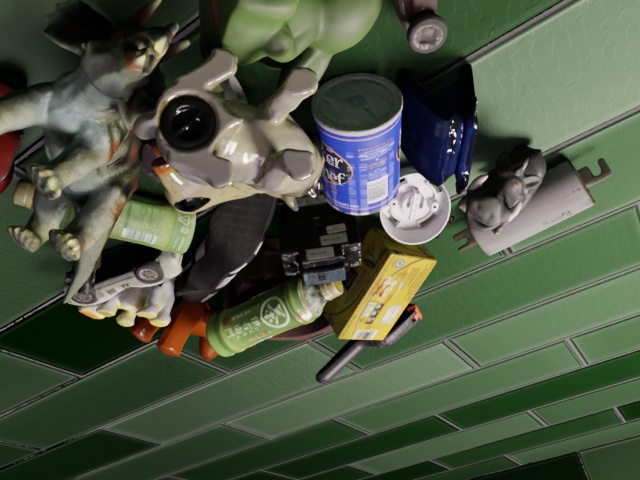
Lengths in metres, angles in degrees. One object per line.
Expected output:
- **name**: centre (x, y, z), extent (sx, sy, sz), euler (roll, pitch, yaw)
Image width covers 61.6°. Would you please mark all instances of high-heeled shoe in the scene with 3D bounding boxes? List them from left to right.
- **high-heeled shoe**: centre (-0.134, 0.006, 0.819), extent (0.086, 0.145, 0.248), euler (45, 99, 1)

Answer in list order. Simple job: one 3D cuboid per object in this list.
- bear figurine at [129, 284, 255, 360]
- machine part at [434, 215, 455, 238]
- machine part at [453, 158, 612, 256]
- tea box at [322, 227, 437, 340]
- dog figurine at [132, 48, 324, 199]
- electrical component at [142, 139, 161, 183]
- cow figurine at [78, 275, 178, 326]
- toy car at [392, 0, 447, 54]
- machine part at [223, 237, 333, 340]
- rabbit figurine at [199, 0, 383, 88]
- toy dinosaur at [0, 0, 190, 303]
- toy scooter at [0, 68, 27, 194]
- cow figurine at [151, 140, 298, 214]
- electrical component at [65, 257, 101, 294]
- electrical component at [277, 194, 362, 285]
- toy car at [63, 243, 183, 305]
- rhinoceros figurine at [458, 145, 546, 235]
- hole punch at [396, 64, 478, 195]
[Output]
- **bear figurine**: centre (-0.215, 0.166, 0.951), extent (0.120, 0.132, 0.195), euler (16, 152, 35)
- **machine part**: centre (0.141, -0.011, 0.854), extent (0.139, 0.039, 0.084), euler (-35, 140, 28)
- **machine part**: centre (0.312, -0.045, 0.806), extent (0.243, 0.079, 0.079), euler (-30, 137, 26)
- **tea box**: centre (0.087, 0.071, 0.821), extent (0.098, 0.068, 0.169), euler (11, 120, -36)
- **dog figurine**: centre (-0.078, -0.087, 0.539), extent (0.172, 0.121, 0.190), euler (13, 171, -2)
- **electrical component**: centre (-0.210, -0.101, 0.684), extent (0.094, 0.021, 0.063), euler (-29, 138, 19)
- **cow figurine**: centre (-0.311, 0.085, 0.865), extent (0.168, 0.098, 0.068), euler (-1, 152, 21)
- **toy car**: centre (0.084, -0.261, 0.479), extent (0.053, 0.089, 0.202), euler (-11, 144, 1)
- **machine part**: centre (-0.053, 0.091, 0.911), extent (0.201, 0.087, 0.201), euler (6, 140, -20)
- **rabbit figurine**: centre (-0.021, -0.206, 0.514), extent (0.170, 0.121, 0.159), euler (-8, 147, -25)
- **toy dinosaur**: centre (-0.244, -0.089, 0.580), extent (0.131, 0.192, 0.404), euler (38, 144, 3)
- **toy scooter**: centre (-0.371, -0.087, 0.583), extent (0.075, 0.135, 0.184), euler (19, 136, -32)
- **cow figurine**: centre (-0.097, -0.084, 0.668), extent (0.195, 0.086, 0.127), euler (-18, 134, -9)
- **electrical component**: centre (-0.334, 0.018, 0.756), extent (0.045, 0.078, 0.102), euler (5, 98, -12)
- **electrical component**: centre (-0.002, -0.002, 0.760), extent (0.115, 0.134, 0.058), euler (-8, 142, 3)
- **toy car**: centre (-0.299, 0.044, 0.814), extent (0.202, 0.073, 0.056), euler (-18, 141, 13)
- **rhinoceros figurine**: centre (0.242, -0.065, 0.697), extent (0.190, 0.073, 0.112), euler (-35, 166, -44)
- **hole punch**: centre (0.137, -0.134, 0.638), extent (0.092, 0.116, 0.142), euler (0, 142, 3)
